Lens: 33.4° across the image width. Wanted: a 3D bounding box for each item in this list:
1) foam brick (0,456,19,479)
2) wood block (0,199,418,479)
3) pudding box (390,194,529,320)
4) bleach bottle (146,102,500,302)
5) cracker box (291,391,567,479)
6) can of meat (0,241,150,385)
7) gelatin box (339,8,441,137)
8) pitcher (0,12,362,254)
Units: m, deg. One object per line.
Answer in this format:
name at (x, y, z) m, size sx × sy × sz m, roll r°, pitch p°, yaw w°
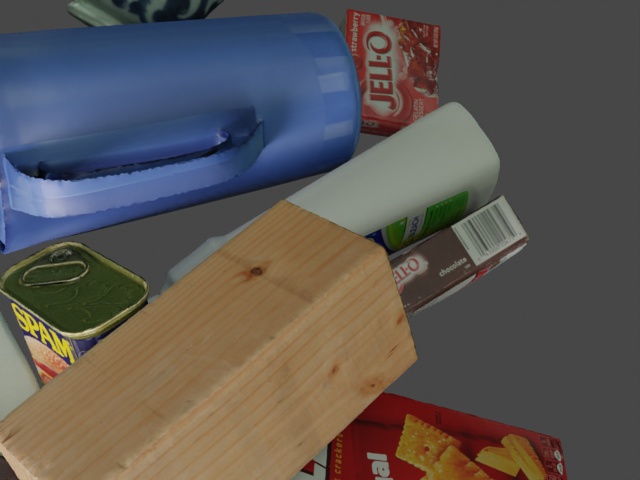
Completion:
foam brick at (-0.187, 0.169, 0.614) m, size 0.053 × 0.051 × 0.078 m, roll 23°, pitch 68°, yaw -6°
wood block at (-0.055, 0.081, 0.570) m, size 0.205 × 0.090 × 0.091 m, roll -39°, pitch 42°, yaw -24°
pudding box at (0.072, 0.023, 0.708) m, size 0.113 × 0.090 × 0.039 m, roll -27°, pitch 82°, yaw -22°
bleach bottle at (-0.005, 0.001, 0.703) m, size 0.250 × 0.102 × 0.068 m, roll -29°, pitch 73°, yaw -14°
cracker box at (0.044, 0.170, 0.626) m, size 0.213 × 0.072 × 0.164 m, roll 16°, pitch 39°, yaw -9°
can of meat at (-0.134, 0.059, 0.625) m, size 0.057 × 0.084 × 0.102 m, roll -33°, pitch 38°, yaw -30°
gelatin box at (0.050, -0.120, 0.784) m, size 0.073 × 0.030 × 0.089 m, roll 8°, pitch 70°, yaw -11°
pitcher at (-0.096, -0.074, 0.674) m, size 0.242 × 0.145 × 0.149 m, roll -12°, pitch 72°, yaw -21°
